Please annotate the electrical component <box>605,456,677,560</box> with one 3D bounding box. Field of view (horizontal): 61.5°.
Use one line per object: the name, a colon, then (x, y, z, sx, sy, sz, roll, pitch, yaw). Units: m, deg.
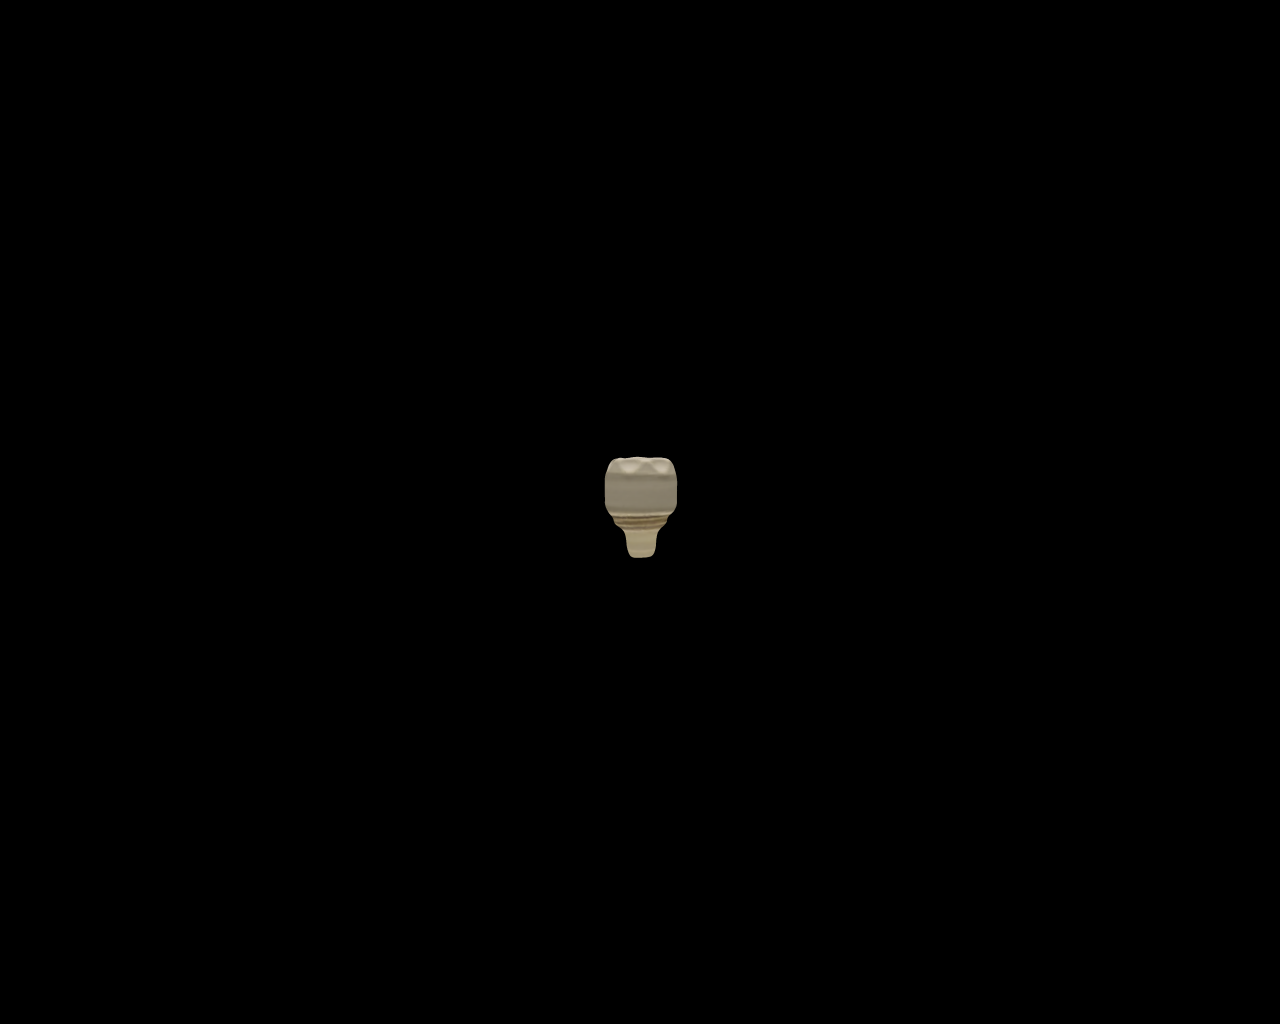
electrical component: (0.001, -0.003, 0.650, 0.043, 0.062, 0.043, 0, 5, 0)
